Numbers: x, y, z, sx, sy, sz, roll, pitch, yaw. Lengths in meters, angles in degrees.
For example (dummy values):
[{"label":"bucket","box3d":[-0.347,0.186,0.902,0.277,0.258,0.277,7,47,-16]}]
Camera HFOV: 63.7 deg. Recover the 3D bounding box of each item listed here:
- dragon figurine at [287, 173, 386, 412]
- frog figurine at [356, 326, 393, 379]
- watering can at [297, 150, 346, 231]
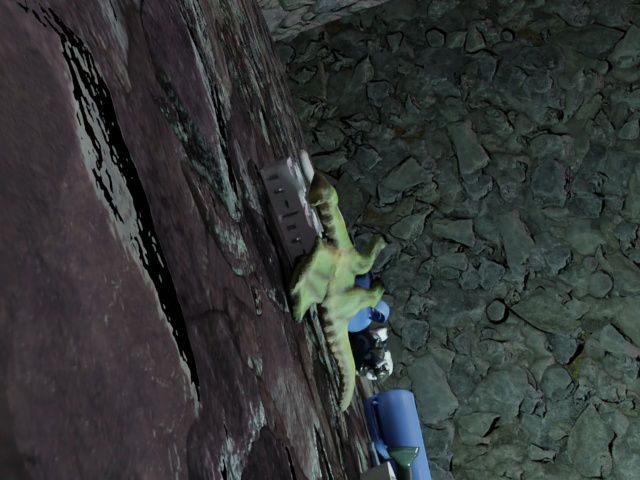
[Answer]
[{"label":"dragon figurine","box3d":[0.009,0.091,0.866,0.122,0.414,0.241,-4,-11,32]},{"label":"frog figurine","box3d":[0.131,0.313,1.370,0.122,0.135,0.162,26,27,-3]},{"label":"watering can","box3d":[0.004,-0.070,1.383,0.104,0.356,0.219,-17,-40,4]}]
